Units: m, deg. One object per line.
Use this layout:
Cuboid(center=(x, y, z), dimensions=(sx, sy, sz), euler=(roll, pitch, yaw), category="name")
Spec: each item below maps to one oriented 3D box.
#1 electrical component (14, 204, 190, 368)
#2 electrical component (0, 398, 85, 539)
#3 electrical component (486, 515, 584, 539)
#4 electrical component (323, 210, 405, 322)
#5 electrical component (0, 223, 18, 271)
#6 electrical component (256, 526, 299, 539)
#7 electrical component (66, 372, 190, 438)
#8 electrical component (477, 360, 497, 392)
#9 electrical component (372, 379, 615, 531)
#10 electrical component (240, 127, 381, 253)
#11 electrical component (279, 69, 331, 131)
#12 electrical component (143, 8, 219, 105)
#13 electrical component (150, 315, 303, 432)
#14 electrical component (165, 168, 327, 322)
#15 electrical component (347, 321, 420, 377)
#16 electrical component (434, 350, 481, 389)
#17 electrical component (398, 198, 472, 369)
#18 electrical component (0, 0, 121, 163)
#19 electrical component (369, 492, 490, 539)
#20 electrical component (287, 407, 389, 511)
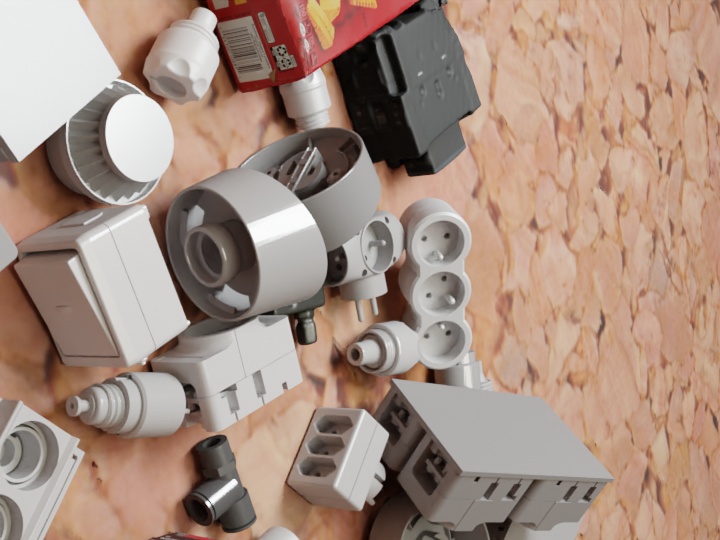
Cuboid(center=(-0.150, 0.017, 0.626), dimensions=(0.061, 0.062, 0.096), euler=(-38, 117, -46), category="electrical component")
Cuboid(center=(-0.204, 0.129, 0.549), dimensions=(0.078, 0.063, 0.121), euler=(47, 53, -40), category="electrical component")
Cuboid(center=(0.138, 0.246, 0.983), dimensions=(0.186, 0.060, 0.105), euler=(-56, 129, -37), category="electrical component")
Cuboid(center=(0.000, 0.000, 0.834), dimensions=(0.077, 0.044, 0.079), euler=(-23, 106, -50), category="electrical component")
Cuboid(center=(-0.234, -0.017, 0.530), dimensions=(0.099, 0.048, 0.099), euler=(-51, 126, -41), category="electrical component")
Cuboid(center=(-0.065, 0.204, 0.743), dimensions=(0.046, 0.040, 0.040), euler=(-36, 116, -53), category="electrical component")
Cuboid(center=(-0.142, 0.082, 0.650), dimensions=(0.078, 0.040, 0.040), euler=(8, 82, -51), category="electrical component")
Cuboid(center=(0.108, 0.113, 0.974), dimensions=(0.035, 0.035, 0.061), euler=(-11, 94, -52), category="electrical component")
Cuboid(center=(0.105, 0.154, 0.882), dimensions=(0.186, 0.105, 0.060), euler=(12, 117, -40), category="electrical component")
Cuboid(center=(-0.037, -0.059, 0.749), dimensions=(0.064, 0.099, 0.099), euler=(55, 48, -43), category="electrical component")
Cuboid(center=(-0.038, -0.119, 0.801), dimensions=(0.035, 0.035, 0.061), euler=(-37, 119, -47), category="electrical component")
Cuboid(center=(-0.112, -0.142, 0.700), dimensions=(0.043, 0.043, 0.062), euler=(45, 53, -41), category="electrical component")
Cuboid(center=(-0.088, 0.063, 0.712), dimensions=(0.089, 0.050, 0.055), euler=(-27, 109, -50), category="electrical component")
Cuboid(center=(-0.076, -0.016, 0.695), dimensions=(0.064, 0.099, 0.099), euler=(-24, 107, -44), category="electrical component")
Cuboid(center=(0.016, 0.063, 0.851), dimensions=(0.062, 0.043, 0.043), euler=(-4, 91, -51), category="electrical component")
Cuboid(center=(0.084, 0.082, 0.941), dimensions=(0.040, 0.040, 0.078), euler=(-7, 93, -52), category="electrical component")
Cuboid(center=(0.057, 0.006, 0.896), dimensions=(0.052, 0.073, 0.138), euler=(-7, 113, -11), category="electrical component")
Cuboid(center=(-0.209, -0.139, 0.560), dimensions=(0.089, 0.062, 0.150), euler=(-54, 128, -39), category="electrical component")
Cuboid(center=(0.054, 0.229, 0.872), dimensions=(0.099, 0.064, 0.099), euler=(0, 90, -52), category="electrical component")
Cuboid(center=(-0.006, 0.151, 0.815), dimensions=(0.076, 0.047, 0.065), euler=(49, 52, -39), category="electrical component")
